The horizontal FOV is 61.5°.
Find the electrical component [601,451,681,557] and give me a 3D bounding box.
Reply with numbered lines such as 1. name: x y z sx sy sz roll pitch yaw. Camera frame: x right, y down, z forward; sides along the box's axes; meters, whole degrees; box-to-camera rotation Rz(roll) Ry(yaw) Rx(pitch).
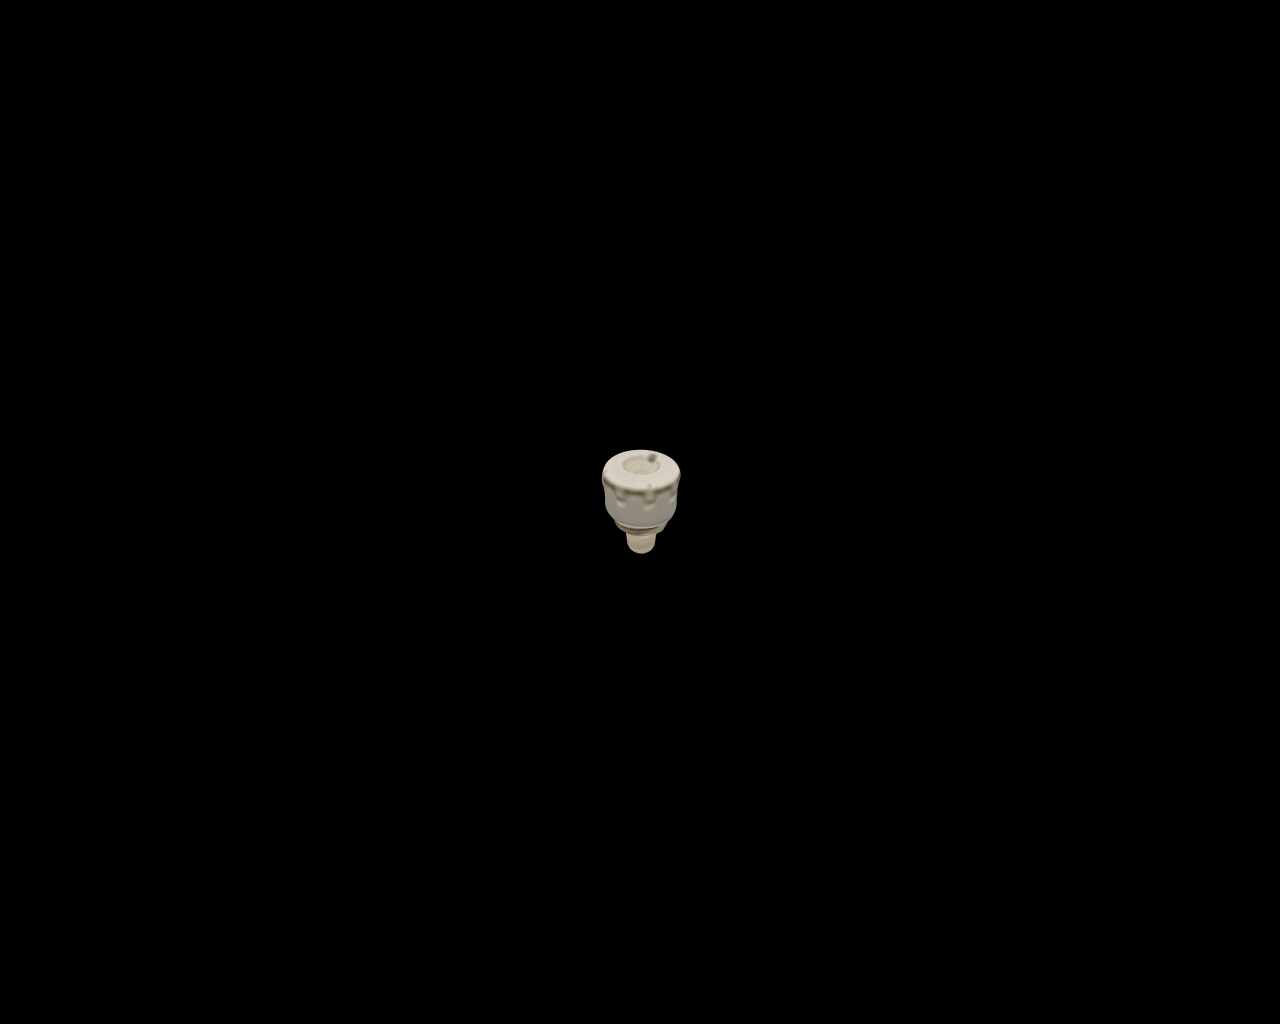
1. electrical component: 0.001 -0.003 0.650 0.048 0.062 0.048 0 32 0
